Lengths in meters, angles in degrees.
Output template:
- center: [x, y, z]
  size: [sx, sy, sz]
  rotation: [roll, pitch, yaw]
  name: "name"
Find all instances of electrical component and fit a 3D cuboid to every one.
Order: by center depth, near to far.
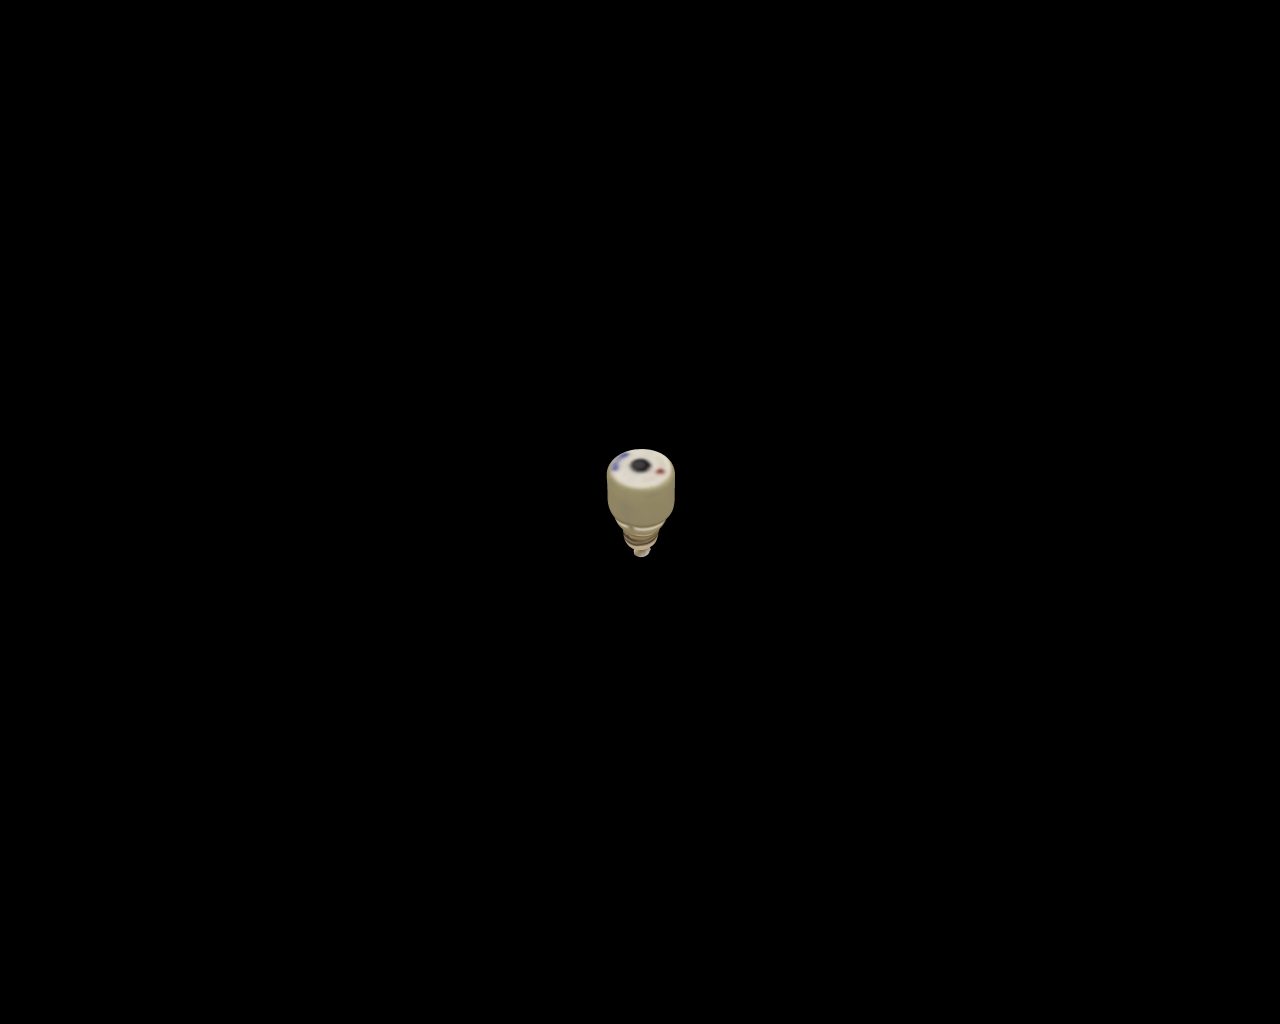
- center: [0.001, -0.003, 0.650]
  size: [0.040, 0.078, 0.040]
  rotation: [0, 44, 0]
  name: "electrical component"
